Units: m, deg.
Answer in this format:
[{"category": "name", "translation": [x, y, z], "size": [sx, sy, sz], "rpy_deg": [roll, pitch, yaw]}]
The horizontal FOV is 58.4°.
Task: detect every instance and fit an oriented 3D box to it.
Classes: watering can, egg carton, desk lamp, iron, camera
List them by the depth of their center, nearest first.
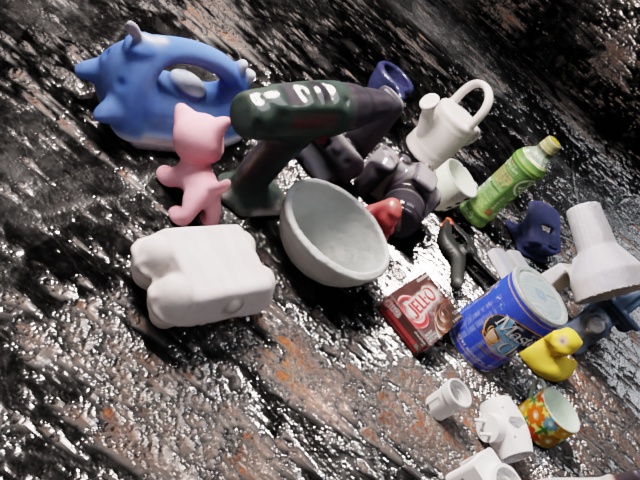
[{"category": "egg carton", "translation": [-0.121, 0.039, 0.606], "size": [0.151, 0.069, 0.107], "rpy_deg": [-7, 58, -47]}, {"category": "iron", "translation": [-0.167, -0.201, 0.746], "size": [0.259, 0.141, 0.118], "rpy_deg": [-4, 56, -46]}, {"category": "camera", "translation": [0.133, -0.078, 0.947], "size": [0.143, 0.100, 0.137], "rpy_deg": [37, 36, -9]}, {"category": "desk lamp", "translation": [0.442, 0.046, 1.024], "size": [0.118, 0.213, 0.203], "rpy_deg": [5, 50, -41]}, {"category": "watering can", "translation": [0.270, -0.244, 1.172], "size": [0.173, 0.193, 0.101], "rpy_deg": [-9, 60, -48]}]

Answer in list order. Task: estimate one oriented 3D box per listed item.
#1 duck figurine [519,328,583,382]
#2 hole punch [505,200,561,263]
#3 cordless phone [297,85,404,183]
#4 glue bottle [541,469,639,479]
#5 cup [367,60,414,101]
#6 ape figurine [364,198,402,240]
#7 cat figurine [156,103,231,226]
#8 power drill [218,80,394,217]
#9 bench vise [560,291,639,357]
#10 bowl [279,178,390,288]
[{"category": "duck figurine", "translation": [0.392, 0.181, 0.945], "size": [0.105, 0.086, 0.077], "rpy_deg": [34, 36, -13]}, {"category": "hole punch", "translation": [0.469, -0.017, 1.220], "size": [0.109, 0.091, 0.101], "rpy_deg": [18, 42, -31]}, {"category": "cordless phone", "translation": [0.040, -0.189, 0.897], "size": [0.147, 0.184, 0.094], "rpy_deg": [47, 35, 6]}, {"category": "glue bottle", "translation": [0.288, 0.298, 0.647], "size": [0.037, 0.173, 0.078], "rpy_deg": [26, 38, -22]}, {"category": "cup", "translation": [0.134, -0.297, 1.180], "size": [0.092, 0.094, 0.117], "rpy_deg": [19, 42, -30]}, {"category": "ape figurine", "translation": [0.086, -0.027, 0.857], "size": [0.078, 0.092, 0.076], "rpy_deg": [16, 44, -33]}, {"category": "cat figurine", "translation": [-0.141, -0.096, 0.683], "size": [0.067, 0.117, 0.127], "rpy_deg": [0, 54, -44]}, {"category": "power drill", "translation": [-0.034, -0.123, 0.737], "size": [0.230, 0.208, 0.075], "rpy_deg": [-7, 58, -48]}, {"category": "bench vise", "translation": [0.556, 0.127, 1.045], "size": [0.121, 0.219, 0.208], "rpy_deg": [44, 35, 2]}, {"category": "bowl", "translation": [0.007, 0.003, 0.764], "size": [0.168, 0.074, 0.167], "rpy_deg": [26, 39, -23]}]
